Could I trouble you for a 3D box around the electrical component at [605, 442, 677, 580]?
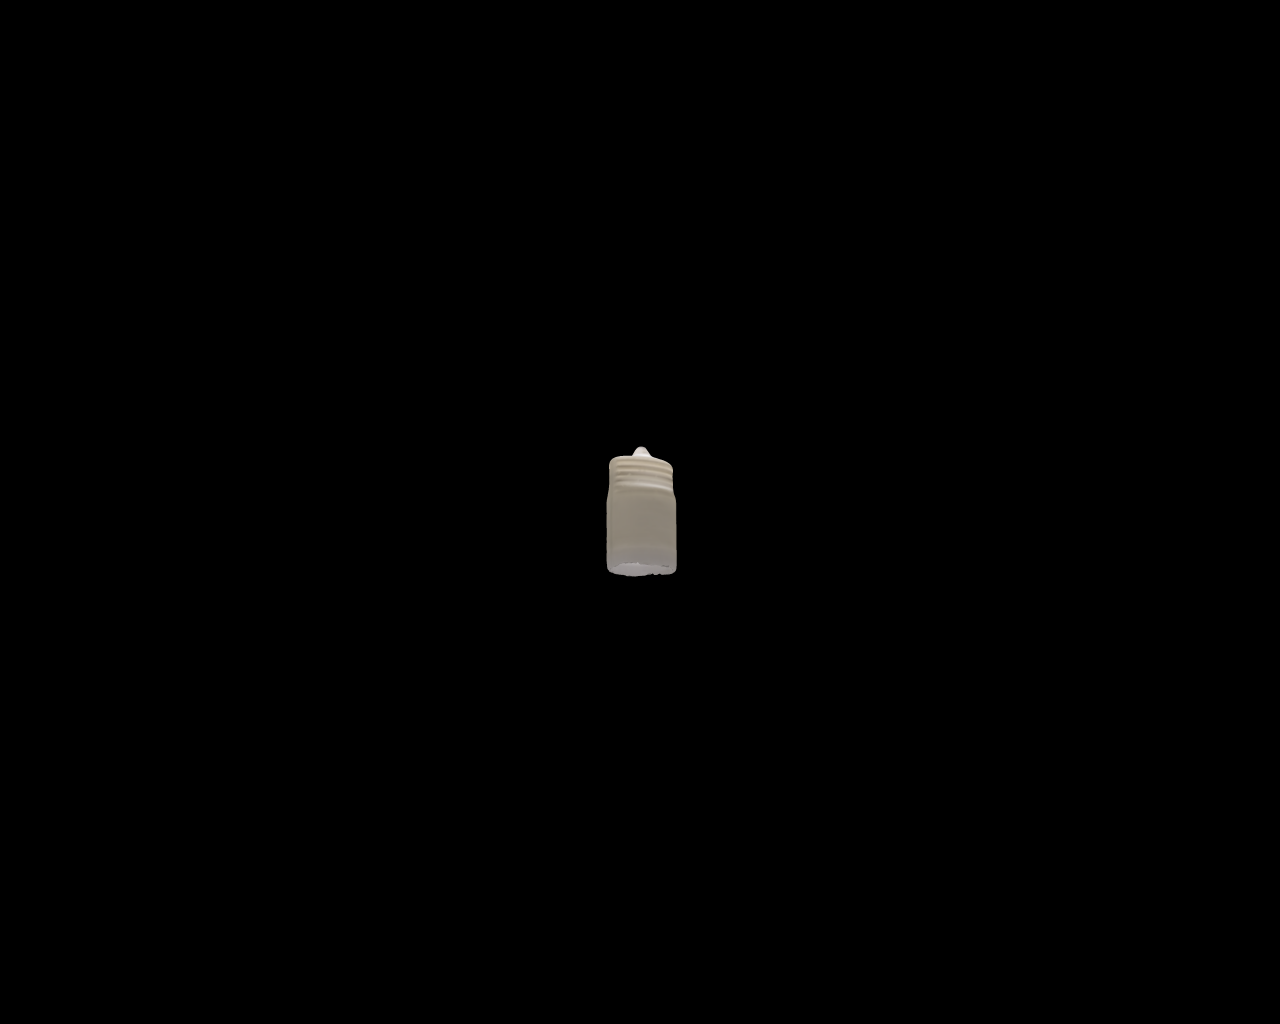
[{"bbox_3d":[0.001,-0.003,0.650,0.043,0.081,0.043,0,-14,0],"label":"electrical component"}]
